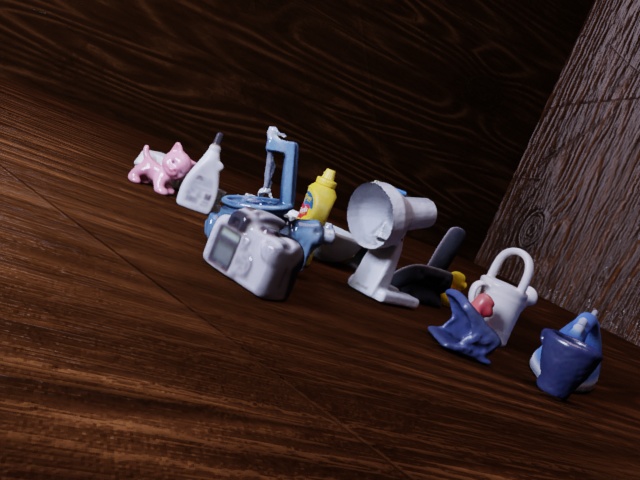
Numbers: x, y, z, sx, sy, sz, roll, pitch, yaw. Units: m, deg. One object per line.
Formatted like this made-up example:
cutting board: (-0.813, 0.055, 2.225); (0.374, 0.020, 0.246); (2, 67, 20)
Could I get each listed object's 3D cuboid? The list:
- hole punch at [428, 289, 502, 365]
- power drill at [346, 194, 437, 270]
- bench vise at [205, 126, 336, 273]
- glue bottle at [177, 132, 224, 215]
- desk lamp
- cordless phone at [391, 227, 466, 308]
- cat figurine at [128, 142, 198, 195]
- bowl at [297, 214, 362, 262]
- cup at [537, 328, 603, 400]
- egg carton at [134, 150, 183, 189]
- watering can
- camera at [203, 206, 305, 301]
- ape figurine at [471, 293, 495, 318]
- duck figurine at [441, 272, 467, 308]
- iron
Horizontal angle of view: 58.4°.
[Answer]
hole punch: (0.246, 0.140, 0.946); (0.101, 0.091, 0.108); (22, 7, -10)
power drill: (0.151, -0.014, 1.328); (0.076, 0.208, 0.228); (17, 9, -41)
bench vise: (-0.067, -0.067, 0.972); (0.208, 0.220, 0.121); (19, 8, -31)
glue bottle: (-0.239, -0.145, 1.210); (0.078, 0.173, 0.037); (20, 7, -22)
desk lamp: (0.132, 0.006, 1.091); (0.204, 0.213, 0.117); (16, 10, -45)
cordless phone: (0.247, 0.046, 1.277); (0.148, 0.185, 0.093); (16, 10, -46)
cat figurine: (-0.338, -0.163, 1.257); (0.127, 0.118, 0.067); (23, 7, 3)
bowl: (0.012, 0.005, 1.293); (0.167, 0.075, 0.167); (23, 7, -3)
cup: (0.382, 0.199, 0.922); (0.092, 0.095, 0.117); (21, 7, -20)
egg carton: (-0.374, -0.166, 1.365); (0.107, 0.069, 0.150); (23, 7, 2)
watering can: (0.373, 0.109, 1.169); (0.100, 0.194, 0.173); (28, 8, 34)
camera: (-0.071, 0.016, 0.828); (0.142, 0.101, 0.137); (28, 9, 37)
ape figurine: (0.298, 0.145, 1.078); (0.076, 0.092, 0.078); (25, 7, 13)
duck figurine: (0.318, 0.116, 1.388); (0.105, 0.086, 0.077); (17, 9, -42)
iron: (0.471, 0.194, 1.059); (0.118, 0.141, 0.259); (27, 8, 29)
